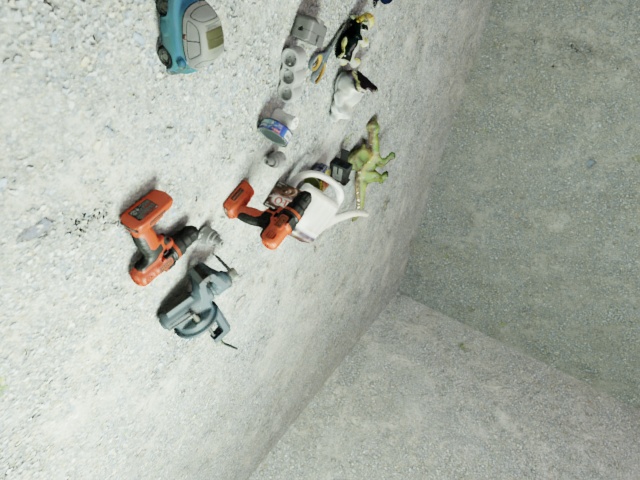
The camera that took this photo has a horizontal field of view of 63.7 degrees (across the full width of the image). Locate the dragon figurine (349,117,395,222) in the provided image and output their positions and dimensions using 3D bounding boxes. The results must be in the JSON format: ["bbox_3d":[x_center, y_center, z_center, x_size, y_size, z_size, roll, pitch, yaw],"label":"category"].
[{"bbox_3d":[0.159,-0.276,2.007,0.241,0.123,0.410,18,94,-52],"label":"dragon figurine"}]

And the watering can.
[{"bbox_3d":[0.005,-0.083,1.642,0.343,0.105,0.224,32,97,-41],"label":"watering can"}]

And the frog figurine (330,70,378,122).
[{"bbox_3d":[0.080,-0.448,1.605,0.157,0.122,0.140,-35,-170,36],"label":"frog figurine"}]
